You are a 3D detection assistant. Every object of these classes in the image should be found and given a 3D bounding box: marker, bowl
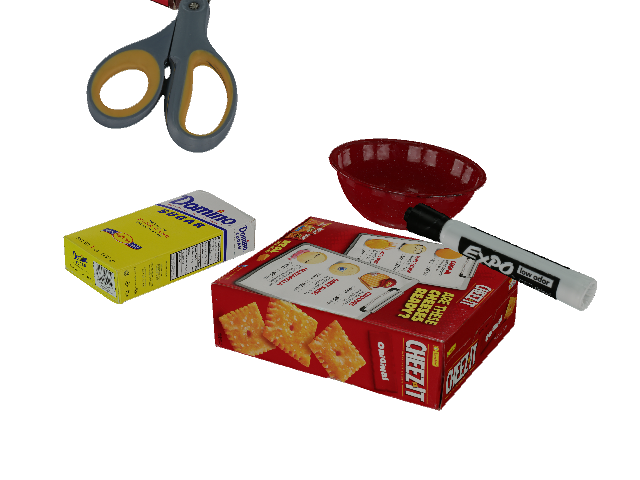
[{"bbox_3d":[0.098,0.007,0.606,0.121,0.020,0.020,27,14,31],"label":"marker"},{"bbox_3d":[0.086,-0.053,1.097,0.162,0.055,0.162,5,24,-3],"label":"bowl"}]

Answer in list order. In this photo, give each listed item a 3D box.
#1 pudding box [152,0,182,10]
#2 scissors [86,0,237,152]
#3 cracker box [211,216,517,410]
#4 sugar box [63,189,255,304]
[{"bbox_3d":[-0.114,-0.219,0.836,0.090,0.039,0.113,25,30,22],"label":"pudding box"},{"bbox_3d":[-0.097,-0.134,0.657,0.096,0.202,0.016,-5,-34,-9],"label":"scissors"},{"bbox_3d":[0.040,0.056,0.910,0.214,0.072,0.163,13,28,28],"label":"cracker box"},{"bbox_3d":[-0.161,0.002,1.086,0.093,0.048,0.175,28,39,36],"label":"sugar box"}]
